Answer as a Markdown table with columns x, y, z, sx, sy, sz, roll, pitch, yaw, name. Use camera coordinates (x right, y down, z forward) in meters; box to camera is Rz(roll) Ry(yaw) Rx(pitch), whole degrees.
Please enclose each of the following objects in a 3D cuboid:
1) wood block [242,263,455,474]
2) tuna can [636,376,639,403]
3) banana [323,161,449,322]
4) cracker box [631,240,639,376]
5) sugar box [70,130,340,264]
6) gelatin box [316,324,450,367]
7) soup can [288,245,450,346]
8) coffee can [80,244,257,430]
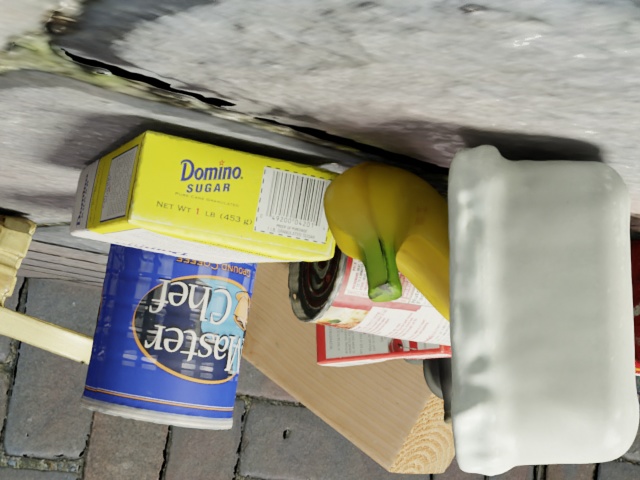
| x | y | z | sx | sy | sz | roll | pitch | yaw | name |
| --- | --- | --- | --- | --- | --- | --- | --- | --- | --- |
| 0.027 | 0.101 | 0.894 | 0.206 | 0.091 | 0.090 | 32 | -171 | 36 | wood block |
| 0.227 | 0.100 | 0.672 | 0.086 | 0.034 | 0.086 | 9 | 174 | 1 | tuna can |
| 0.040 | 0.005 | 0.466 | 0.037 | 0.069 | 0.197 | -14 | 167 | 19 | banana |
| 0.253 | 0.051 | 0.547 | 0.213 | 0.072 | 0.164 | 10 | 174 | -3 | cracker box |
| -0.064 | -0.016 | 0.527 | 0.093 | 0.048 | 0.176 | 12 | 177 | -21 | sugar box |
| 0.041 | 0.038 | 0.653 | 0.089 | 0.073 | 0.030 | -9 | 166 | 29 | gelatin box |
| 0.043 | 0.018 | 0.571 | 0.102 | 0.068 | 0.069 | 11 | 173 | -22 | soup can |
| -0.099 | 0.050 | 0.722 | 0.103 | 0.140 | 0.103 | 9 | 174 | 1 | coffee can |
